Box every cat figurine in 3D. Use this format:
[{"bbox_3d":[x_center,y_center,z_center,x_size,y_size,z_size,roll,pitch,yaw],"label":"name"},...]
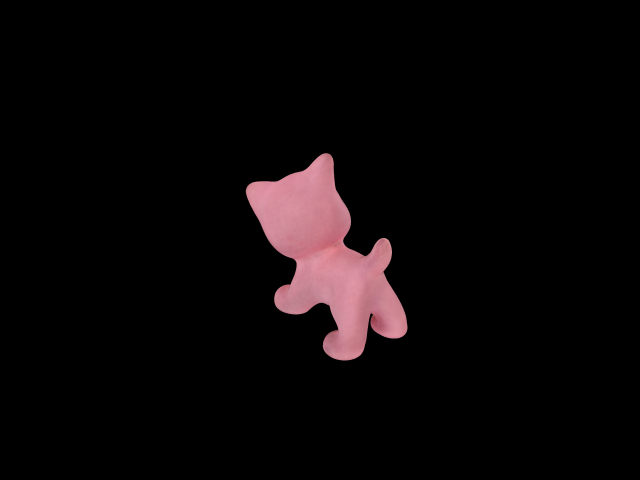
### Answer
[{"bbox_3d":[0.004,0.001,0.400,0.067,0.118,0.127,-22,36,-33],"label":"cat figurine"}]
